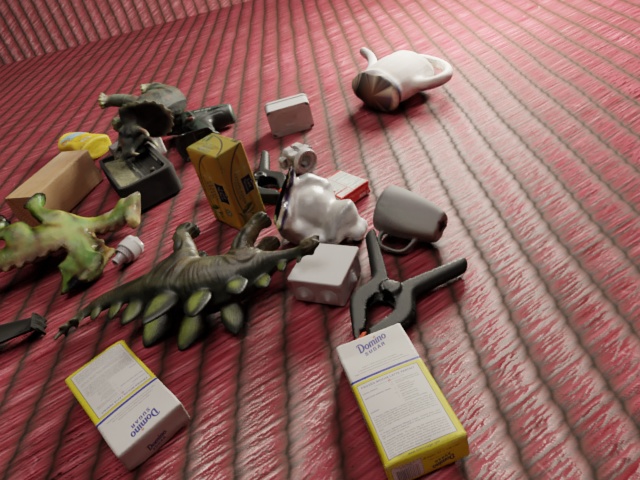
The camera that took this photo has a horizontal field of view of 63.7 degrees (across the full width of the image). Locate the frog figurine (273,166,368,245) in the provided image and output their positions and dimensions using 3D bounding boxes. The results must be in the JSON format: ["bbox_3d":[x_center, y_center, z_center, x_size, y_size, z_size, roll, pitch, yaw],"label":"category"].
[{"bbox_3d":[0.003,-0.046,0.912,0.159,0.141,0.120,16,-35,-13],"label":"frog figurine"}]

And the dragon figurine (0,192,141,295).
[{"bbox_3d":[-0.525,0.025,1.002,0.244,0.119,0.417,22,51,30],"label":"dragon figurine"}]

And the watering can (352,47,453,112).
[{"bbox_3d":[0.171,-0.431,1.339,0.227,0.101,0.351,-36,42,-25],"label":"watering can"}]
